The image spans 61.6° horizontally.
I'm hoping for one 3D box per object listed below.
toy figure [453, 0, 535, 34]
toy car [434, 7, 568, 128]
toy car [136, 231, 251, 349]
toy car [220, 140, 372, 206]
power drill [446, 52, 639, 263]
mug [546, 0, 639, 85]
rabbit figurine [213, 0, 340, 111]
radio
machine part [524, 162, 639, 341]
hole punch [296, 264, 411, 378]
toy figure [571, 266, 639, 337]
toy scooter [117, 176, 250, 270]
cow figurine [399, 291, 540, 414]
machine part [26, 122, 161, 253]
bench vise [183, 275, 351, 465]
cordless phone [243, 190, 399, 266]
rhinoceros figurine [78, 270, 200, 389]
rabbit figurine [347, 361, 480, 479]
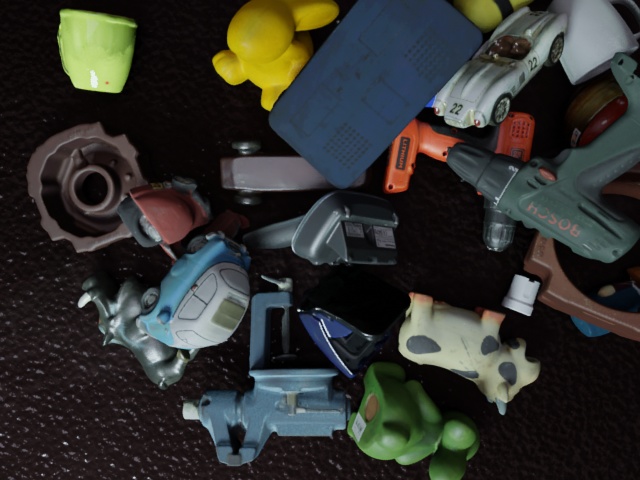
[{"bbox_3d":[0.254,-0.331,0.673,0.180,0.082,0.089,-25,92,3],"label":"toy figure"},{"bbox_3d":[0.214,-0.202,0.628,0.074,0.056,0.202,30,67,38],"label":"toy car"},{"bbox_3d":[-0.139,0.076,0.668,0.161,0.109,0.103,-52,49,-2],"label":"toy car"},{"bbox_3d":[-0.031,-0.093,0.724,0.202,0.053,0.089,-1,106,-1],"label":"toy car"},{"bbox_3d":[0.286,-0.102,0.605,0.232,0.086,0.207,44,106,17],"label":"power drill"},{"bbox_3d":[0.345,-0.269,0.675,0.109,0.081,0.107,-29,85,11],"label":"mug"},{"bbox_3d":[-0.053,-0.240,0.652,0.162,0.173,0.122,-44,88,10],"label":"rabbit figurine"},{"bbox_3d":[0.054,-0.182,0.605,0.131,0.073,0.229,37,113,-14],"label":"radio"},{"bbox_3d":[0.374,0.010,0.665,0.201,0.087,0.201,23,84,18],"label":"machine part"},{"bbox_3d":[0.041,0.102,0.707,0.116,0.142,0.092,32,132,22],"label":"hole punch"},{"bbox_3d":[0.413,0.072,0.716,0.154,0.064,0.058,-30,56,0],"label":"toy figure"},{"bbox_3d":[-0.168,-0.018,0.710,0.135,0.075,0.183,-36,133,-10],"label":"toy scooter"},{"bbox_3d":[0.201,0.150,0.722,0.195,0.085,0.127,16,90,-1],"label":"cow figurine"},{"bbox_3d":[-0.307,-0.072,0.739,0.179,0.056,0.179,0,95,4],"label":"machine part"},{"bbox_3d":[-0.071,0.171,0.726,0.224,0.128,0.240,-3,75,13],"label":"bench vise"},{"bbox_3d":[-0.001,-0.003,0.717,0.184,0.146,0.088,-11,79,40],"label":"cordless phone"},{"bbox_3d":[-0.252,0.118,0.752,0.112,0.073,0.190,-37,95,17],"label":"rhinoceros figurine"},{"bbox_3d":[0.145,0.245,0.714,0.170,0.159,0.121,18,87,-14],"label":"rabbit figurine"}]
